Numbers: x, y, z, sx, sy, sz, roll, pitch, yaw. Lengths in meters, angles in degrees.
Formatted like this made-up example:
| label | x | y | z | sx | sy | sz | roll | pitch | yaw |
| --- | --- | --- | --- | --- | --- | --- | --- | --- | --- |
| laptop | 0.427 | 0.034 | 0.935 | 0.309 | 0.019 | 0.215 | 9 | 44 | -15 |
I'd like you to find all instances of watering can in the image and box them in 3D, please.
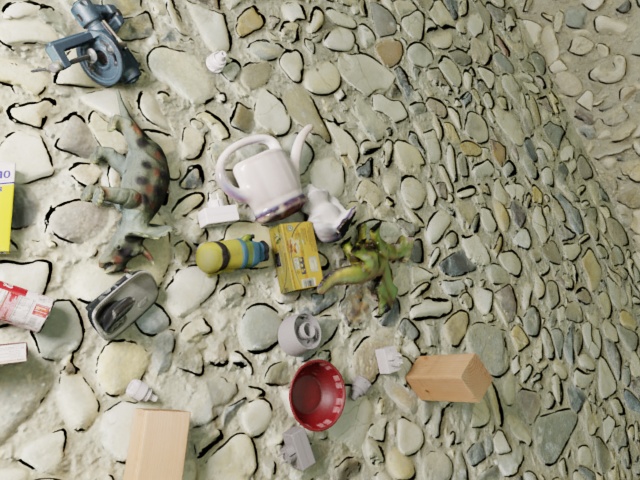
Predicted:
| label | x | y | z | sx | sy | sz | roll | pitch | yaw |
| --- | --- | --- | --- | --- | --- | --- | --- | --- | --- |
| watering can | -0.102 | -0.173 | 1.315 | 0.352 | 0.224 | 0.103 | -28 | 4 | -38 |

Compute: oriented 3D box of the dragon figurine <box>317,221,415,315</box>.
| label | x | y | z | sx | sy | sz | roll | pitch | yaw |
| --- | --- | --- | --- | --- | --- | --- | --- | --- | --- |
| dragon figurine | 0.147 | 0.094 | 1.404 | 0.121 | 0.240 | 0.418 | -13 | 26 | 46 |

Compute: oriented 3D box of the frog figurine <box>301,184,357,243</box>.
| label | x | y | z | sx | sy | sz | roll | pitch | yaw |
| --- | --- | --- | --- | --- | --- | --- | --- | --- | --- |
| frog figurine | 0.004 | -0.069 | 1.377 | 0.160 | 0.140 | 0.120 | 27 | -31 | 15 |
